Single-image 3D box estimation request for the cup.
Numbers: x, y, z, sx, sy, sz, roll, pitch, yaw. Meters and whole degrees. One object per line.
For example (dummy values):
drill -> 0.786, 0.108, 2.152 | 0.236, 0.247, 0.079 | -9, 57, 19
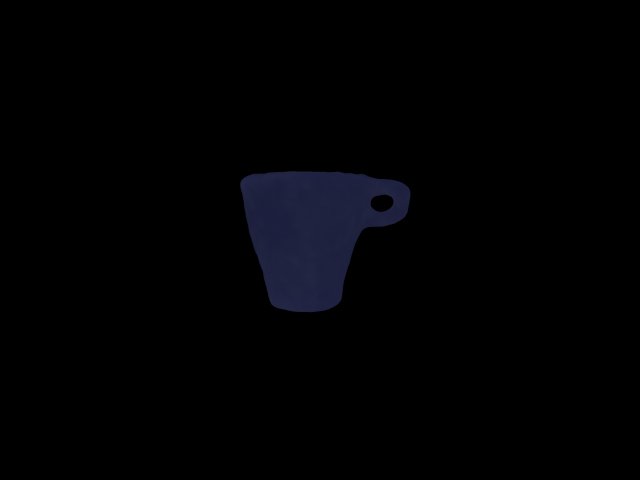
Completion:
cup -> 0.004, 0.001, 0.400 | 0.117, 0.095, 0.092 | 1, 4, 11
